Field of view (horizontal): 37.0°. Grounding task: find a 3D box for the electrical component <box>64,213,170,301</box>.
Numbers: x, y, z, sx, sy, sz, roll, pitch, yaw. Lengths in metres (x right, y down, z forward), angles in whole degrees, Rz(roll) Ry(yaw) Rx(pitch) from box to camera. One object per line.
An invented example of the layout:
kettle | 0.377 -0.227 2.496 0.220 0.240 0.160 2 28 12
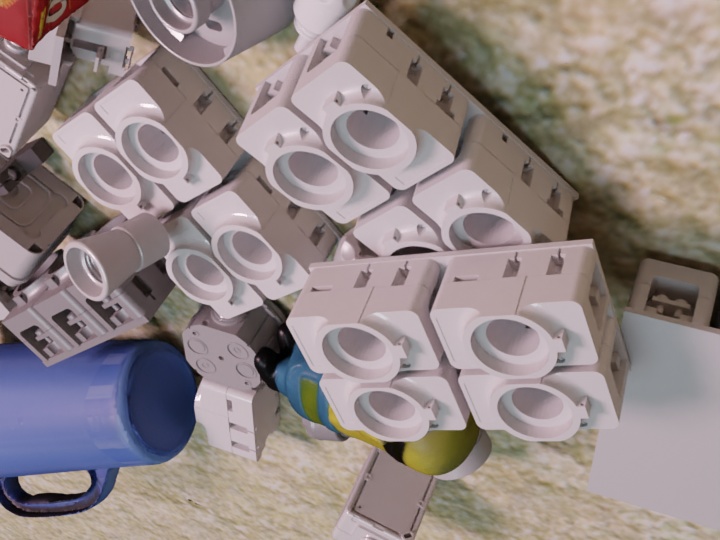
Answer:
electrical component | -0.163 -0.012 0.735 0.044 0.065 0.044 23 129 31

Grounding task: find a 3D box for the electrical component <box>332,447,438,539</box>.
electrical component | 0.019 0.205 0.916 0.062 0.096 0.061 26 139 3

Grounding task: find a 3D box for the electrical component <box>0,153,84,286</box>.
electrical component | -0.289 -0.051 0.851 0.113 0.078 0.057 39 134 -10

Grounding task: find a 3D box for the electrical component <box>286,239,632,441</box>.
electrical component | 0.060 0.048 0.664 0.186 0.060 0.105 -5 129 27

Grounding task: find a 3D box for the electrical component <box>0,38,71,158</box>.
electrical component | -0.243 -0.139 0.752 0.062 0.061 0.096 35 138 -6

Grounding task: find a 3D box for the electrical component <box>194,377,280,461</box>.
electrical component | -0.106 0.114 0.931 0.056 0.050 0.089 16 136 15

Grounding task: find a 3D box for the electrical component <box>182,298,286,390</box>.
electrical component | -0.101 0.054 0.869 0.080 0.051 0.080 15 136 15

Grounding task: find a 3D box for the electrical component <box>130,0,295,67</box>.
electrical component | -0.092 -0.175 0.651 0.099 0.064 0.099 27 142 24

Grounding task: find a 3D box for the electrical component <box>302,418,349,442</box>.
electrical component | -0.013 0.121 0.892 0.062 0.043 0.043 1 131 27

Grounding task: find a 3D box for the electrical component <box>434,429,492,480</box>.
electrical component | 0.070 0.129 0.847 0.055 0.055 0.047 -8 123 34

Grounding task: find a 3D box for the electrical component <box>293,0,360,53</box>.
electrical component | -0.024 -0.152 0.639 0.035 0.035 0.061 32 140 -3

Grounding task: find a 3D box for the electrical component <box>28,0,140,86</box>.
electrical component | -0.176 -0.157 0.693 0.064 0.081 0.042 13 140 -15

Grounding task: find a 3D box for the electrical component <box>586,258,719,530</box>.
electrical component | 0.221 0.085 0.715 0.105 0.060 0.186 14 136 16

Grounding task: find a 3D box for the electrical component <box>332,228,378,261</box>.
electrical component | 0.000 0.000 0.767 0.043 0.043 0.062 28 139 2

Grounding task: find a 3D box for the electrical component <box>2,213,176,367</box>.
electrical component | -0.209 0.009 0.856 0.150 0.089 0.061 -22 118 41

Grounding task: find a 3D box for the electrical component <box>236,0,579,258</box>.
electrical component | 0.030 -0.059 0.656 0.186 0.060 0.105 37 139 -24

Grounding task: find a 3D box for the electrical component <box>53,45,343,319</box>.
electrical component | -0.116 -0.056 0.764 0.105 0.060 0.186 -22 118 41

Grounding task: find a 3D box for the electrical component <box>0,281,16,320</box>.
electrical component | -0.382 -0.004 0.961 0.186 0.060 0.105 -11 124 36
